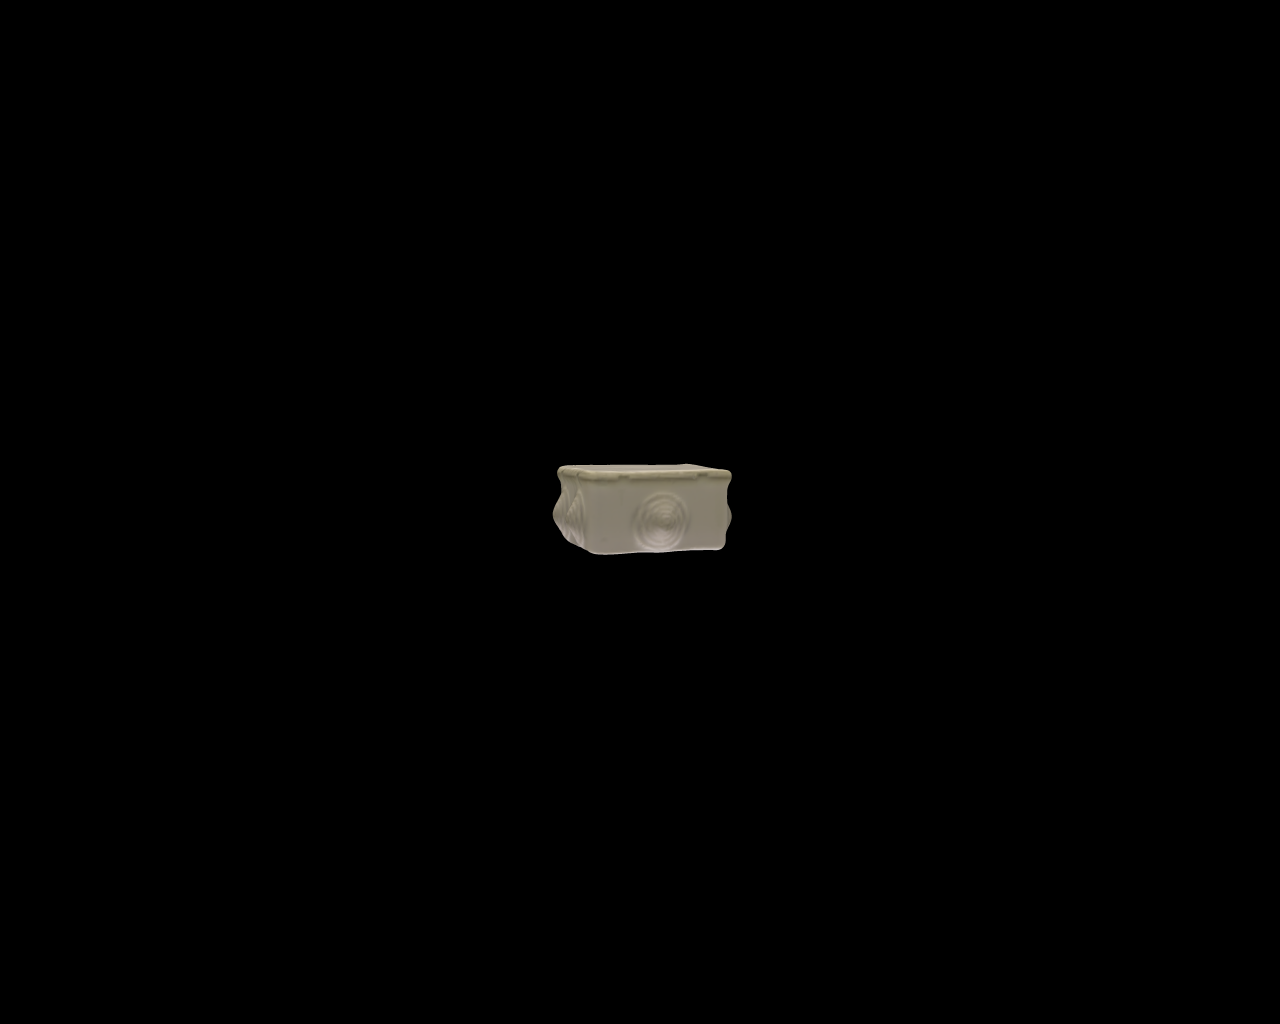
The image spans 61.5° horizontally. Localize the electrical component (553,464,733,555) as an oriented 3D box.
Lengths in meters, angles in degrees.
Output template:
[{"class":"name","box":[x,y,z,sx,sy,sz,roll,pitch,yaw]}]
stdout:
[{"class":"electrical component","box":[0.001,-0.003,0.650,0.100,0.048,0.100,-1,5,-15]}]
